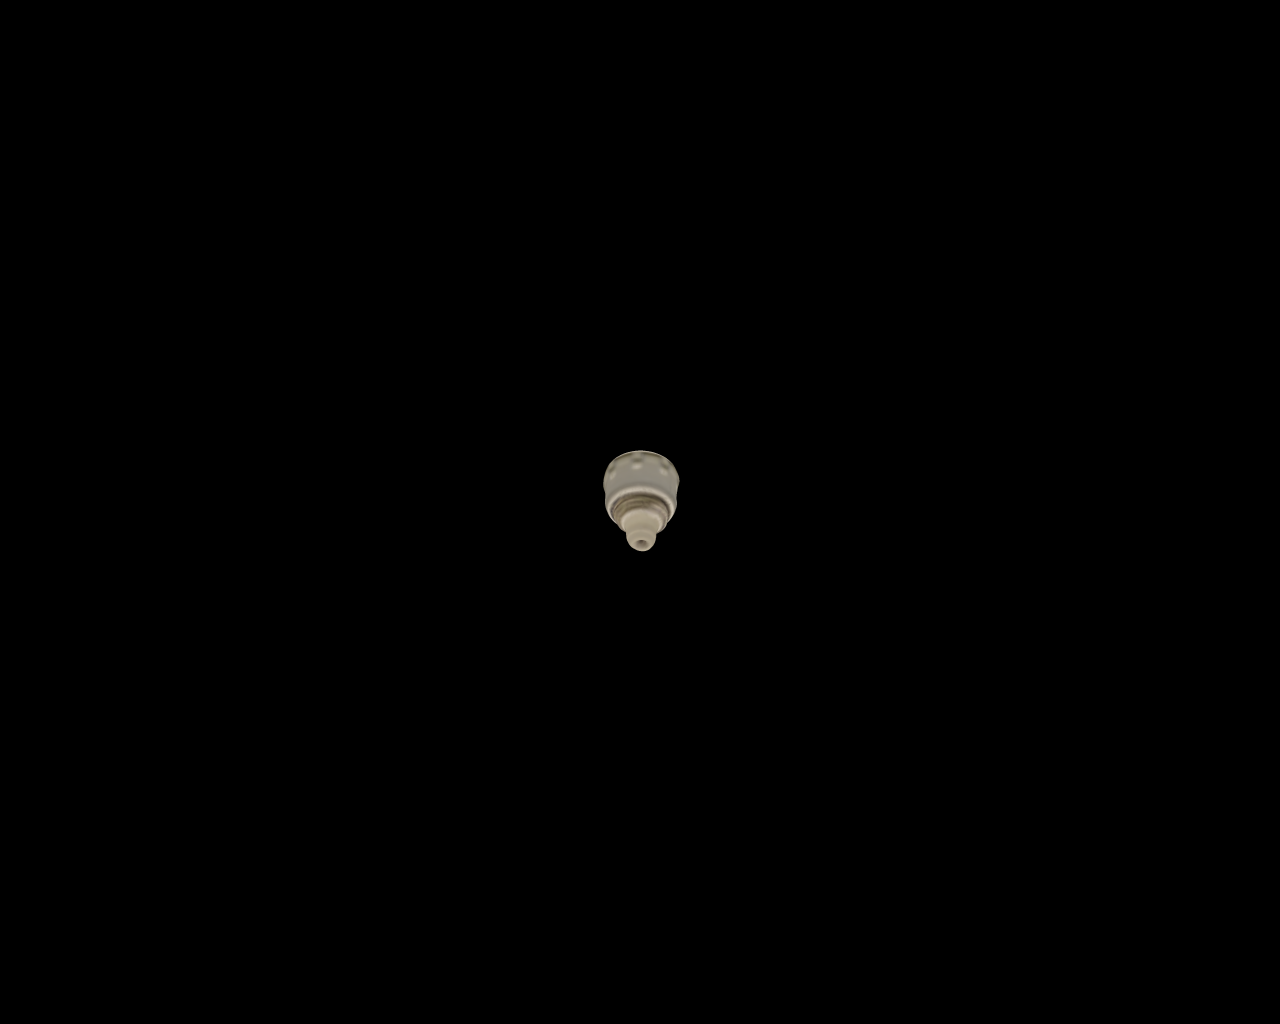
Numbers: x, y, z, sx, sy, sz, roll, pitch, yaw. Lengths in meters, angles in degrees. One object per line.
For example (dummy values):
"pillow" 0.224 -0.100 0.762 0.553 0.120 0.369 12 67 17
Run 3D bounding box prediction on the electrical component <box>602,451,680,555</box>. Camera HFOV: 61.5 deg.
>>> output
"electrical component" 0.001 -0.003 0.650 0.048 0.062 0.048 0 -43 0
